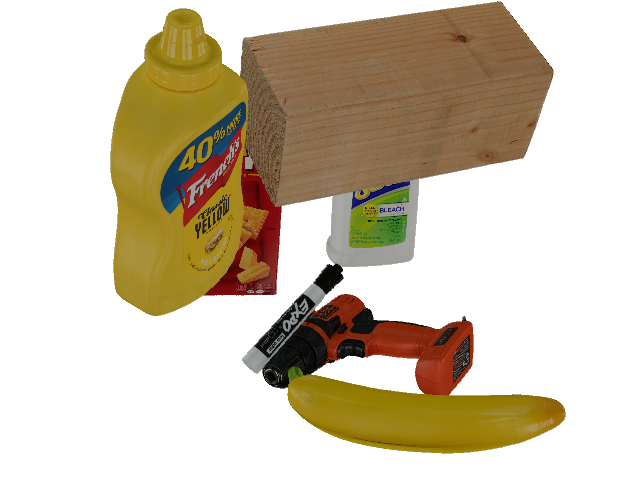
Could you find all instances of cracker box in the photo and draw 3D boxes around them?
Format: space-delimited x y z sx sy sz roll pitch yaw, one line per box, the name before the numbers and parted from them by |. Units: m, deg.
cracker box | -0.127 -0.043 1.235 0.164 0.214 0.072 1 22 -8

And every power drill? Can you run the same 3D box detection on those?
power drill | 0.053 0.116 1.116 0.188 0.057 0.184 10 25 27

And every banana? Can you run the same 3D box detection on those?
banana | 0.057 0.110 0.701 0.198 0.037 0.069 7 32 21

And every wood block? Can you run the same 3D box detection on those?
wood block | 0.051 -0.103 0.783 0.205 0.091 0.090 -12 -38 -18

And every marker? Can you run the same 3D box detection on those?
marker | -0.022 0.066 0.935 0.020 0.121 0.020 38 -17 14

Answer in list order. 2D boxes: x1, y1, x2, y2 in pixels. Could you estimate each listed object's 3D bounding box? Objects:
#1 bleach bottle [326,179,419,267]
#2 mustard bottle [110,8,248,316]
bleach bottle | 0.058 -0.097 1.165 0.102 0.251 0.068 -4 25 -8
mustard bottle | -0.080 -0.049 0.616 0.058 0.192 0.096 30 49 20
